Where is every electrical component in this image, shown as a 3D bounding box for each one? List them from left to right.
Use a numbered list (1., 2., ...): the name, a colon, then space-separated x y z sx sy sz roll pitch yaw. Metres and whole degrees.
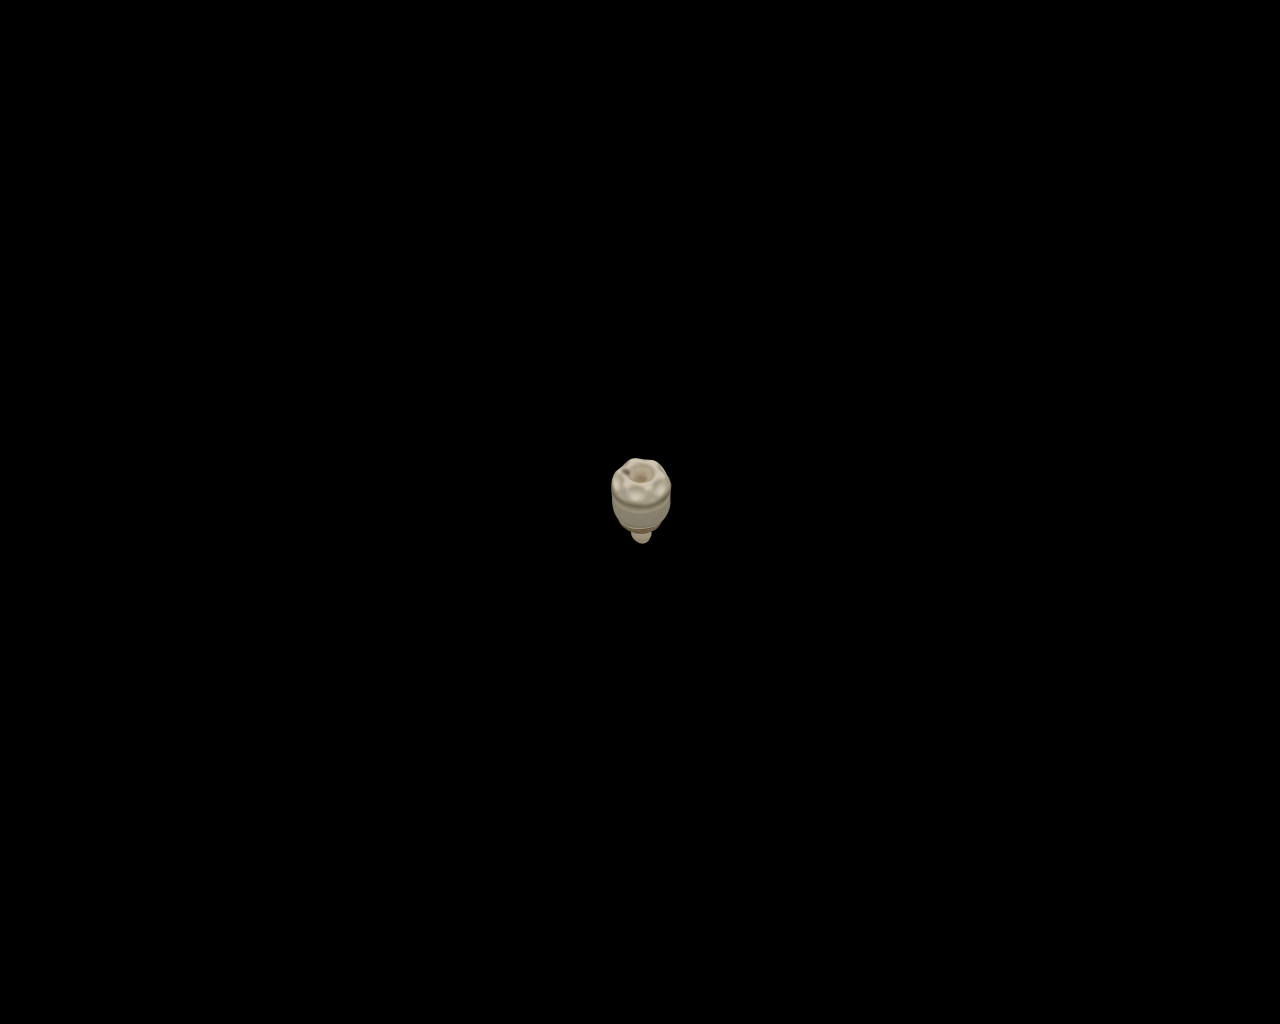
1. electrical component: 0.001 -0.003 0.650 0.035 0.035 0.061 0 -43 0
